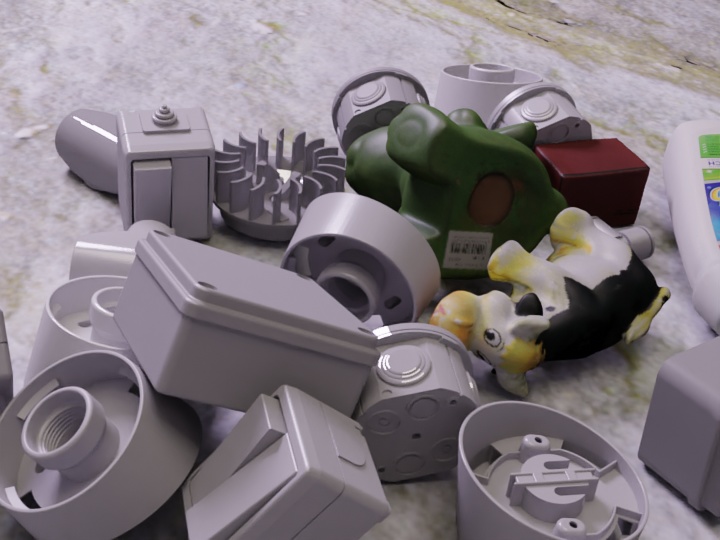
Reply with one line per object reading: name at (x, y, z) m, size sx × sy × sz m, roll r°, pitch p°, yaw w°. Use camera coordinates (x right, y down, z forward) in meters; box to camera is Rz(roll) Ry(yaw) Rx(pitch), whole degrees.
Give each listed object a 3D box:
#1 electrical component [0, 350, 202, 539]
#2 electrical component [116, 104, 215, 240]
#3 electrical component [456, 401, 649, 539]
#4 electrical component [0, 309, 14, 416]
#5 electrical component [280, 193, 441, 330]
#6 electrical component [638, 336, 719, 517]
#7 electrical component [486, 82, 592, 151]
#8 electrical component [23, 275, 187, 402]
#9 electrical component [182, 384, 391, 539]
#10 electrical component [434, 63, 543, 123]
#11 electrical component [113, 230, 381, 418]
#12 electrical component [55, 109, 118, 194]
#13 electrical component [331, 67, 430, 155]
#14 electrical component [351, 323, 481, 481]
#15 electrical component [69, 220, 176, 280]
electrical component at (-0.133, 0.090, 0.536) m, size 0.099 × 0.064 × 0.099 m, roll -16°, pitch 47°, yaw 17°
electrical component at (-0.135, -0.069, 0.750) m, size 0.062 × 0.096 × 0.061 m, roll -5°, pitch 42°, yaw -16°
electrical component at (0.095, 0.115, 0.546) m, size 0.099 × 0.064 × 0.099 m, roll 4°, pitch 35°, yaw -3°
electrical component at (-0.207, 0.070, 0.568) m, size 0.047 × 0.083 × 0.075 m, roll -9°, pitch 75°, yaw -20°
electrical component at (0.000, 0.000, 0.674) m, size 0.099 × 0.099 × 0.064 m, roll 15°, pitch 41°, yaw 14°
electrical component at (0.220, 0.079, 0.604) m, size 0.113 × 0.078 × 0.057 m, roll -17°, pitch 37°, yaw -30°
electrical component at (0.144, -0.105, 0.860) m, size 0.080 × 0.080 × 0.051 m, roll -9°, pitch 43°, yaw -20°
electrical component at (-0.143, 0.047, 0.632) m, size 0.099 × 0.064 × 0.099 m, roll 13°, pitch 23°, yaw -6°
electrical component at (-0.044, 0.111, 0.510) m, size 0.061 × 0.096 × 0.061 m, roll 34°, pitch 20°, yaw -33°
electrical component at (0.115, -0.148, 0.953) m, size 0.099 × 0.064 × 0.099 m, roll 3°, pitch 21°, yaw -1°
electrical component at (-0.062, 0.031, 0.563) m, size 0.109 × 0.056 × 0.109 m, roll 18°, pitch 10°, yaw -29°
electrical component at (-0.179, -0.096, 0.830) m, size 0.077 × 0.044 × 0.079 m, roll 28°, pitch 40°, yaw 29°
electrical component at (0.019, -0.117, 0.860) m, size 0.080 × 0.080 × 0.051 m, roll 0°, pitch 40°, yaw -9°
electrical component at (0.026, 0.072, 0.585) m, size 0.080 × 0.080 × 0.051 m, roll -2°, pitch 39°, yaw -10°
electrical component at (-0.141, -0.006, 0.705) m, size 0.077 × 0.044 × 0.079 m, roll 7°, pitch 34°, yaw 1°
